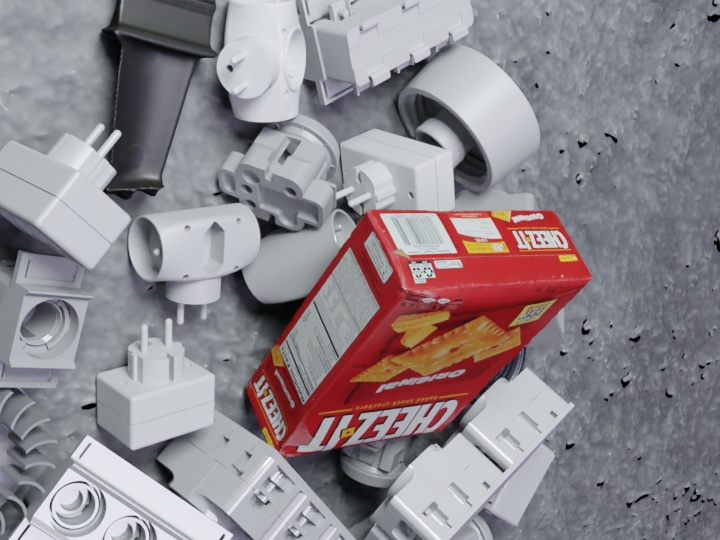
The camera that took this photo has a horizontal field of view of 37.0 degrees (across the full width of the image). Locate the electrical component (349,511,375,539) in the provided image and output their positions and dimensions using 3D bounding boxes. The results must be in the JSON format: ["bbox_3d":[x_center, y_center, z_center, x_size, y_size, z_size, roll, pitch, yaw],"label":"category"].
[{"bbox_3d":[0.027,0.280,0.958,0.079,0.063,0.121,-28,125,-34],"label":"electrical component"}]

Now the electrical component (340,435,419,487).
[{"bbox_3d":[0.016,0.143,0.892,0.078,0.058,0.057,-17,125,-66],"label":"electrical component"}]

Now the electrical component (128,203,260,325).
[{"bbox_3d":[-0.111,-0.002,0.719,0.077,0.043,0.079,-11,114,-42],"label":"electrical component"}]

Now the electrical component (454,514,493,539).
[{"bbox_3d":[0.088,0.260,1.015,0.057,0.058,0.078,-19,120,-35],"label":"electrical component"}]

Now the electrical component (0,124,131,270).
[{"bbox_3d":[-0.166,-0.053,0.616,0.075,0.083,0.047,-54,135,-13],"label":"electrical component"}]

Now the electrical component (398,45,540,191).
[{"bbox_3d":[0.076,-0.109,0.816,0.060,0.108,0.108,-42,132,-16],"label":"electrical component"}]

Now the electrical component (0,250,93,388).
[{"bbox_3d":[-0.196,0.026,0.633,0.042,0.064,0.081,8,101,-47],"label":"electrical component"}]

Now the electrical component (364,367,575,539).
[{"bbox_3d":[0.086,0.171,0.900,0.186,0.060,0.105,-37,162,-35],"label":"electrical component"}]

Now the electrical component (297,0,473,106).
[{"bbox_3d":[0.019,-0.175,0.760,0.121,0.063,0.078,-34,128,-30],"label":"electrical component"}]

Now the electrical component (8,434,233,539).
[{"bbox_3d":[-0.157,0.171,0.706,0.121,0.063,0.078,40,77,-20],"label":"electrical component"}]

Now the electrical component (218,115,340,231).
[{"bbox_3d":[-0.049,-0.069,0.736,0.058,0.078,0.057,93,22,-54],"label":"electrical component"}]

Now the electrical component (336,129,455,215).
[{"bbox_3d":[0.014,-0.063,0.787,0.076,0.083,0.047,-27,124,-34],"label":"electrical component"}]

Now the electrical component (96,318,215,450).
[{"bbox_3d":[-0.137,0.070,0.722,0.066,0.047,0.076,-13,116,-41],"label":"electrical component"}]

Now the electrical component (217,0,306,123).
[{"bbox_3d":[-0.067,-0.133,0.693,0.079,0.044,0.077,-56,149,-63],"label":"electrical component"}]

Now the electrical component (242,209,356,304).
[{"bbox_3d":[-0.037,-0.018,0.771,0.043,0.077,0.079,58,25,-23],"label":"electrical component"}]

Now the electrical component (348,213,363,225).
[{"bbox_3d":[0.000,0.000,0.824,0.080,0.051,0.080,-19,120,-38],"label":"electrical component"}]

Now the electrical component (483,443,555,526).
[{"bbox_3d":[0.135,0.183,1.025,0.061,0.062,0.096,39,79,-46],"label":"electrical component"}]

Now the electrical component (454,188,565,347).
[{"bbox_3d":[0.112,0.002,0.882,0.150,0.089,0.061,58,32,-52],"label":"electrical component"}]

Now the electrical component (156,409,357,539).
[{"bbox_3d":[-0.075,0.177,0.796,0.061,0.089,0.150,-49,134,-17],"label":"electrical component"}]
